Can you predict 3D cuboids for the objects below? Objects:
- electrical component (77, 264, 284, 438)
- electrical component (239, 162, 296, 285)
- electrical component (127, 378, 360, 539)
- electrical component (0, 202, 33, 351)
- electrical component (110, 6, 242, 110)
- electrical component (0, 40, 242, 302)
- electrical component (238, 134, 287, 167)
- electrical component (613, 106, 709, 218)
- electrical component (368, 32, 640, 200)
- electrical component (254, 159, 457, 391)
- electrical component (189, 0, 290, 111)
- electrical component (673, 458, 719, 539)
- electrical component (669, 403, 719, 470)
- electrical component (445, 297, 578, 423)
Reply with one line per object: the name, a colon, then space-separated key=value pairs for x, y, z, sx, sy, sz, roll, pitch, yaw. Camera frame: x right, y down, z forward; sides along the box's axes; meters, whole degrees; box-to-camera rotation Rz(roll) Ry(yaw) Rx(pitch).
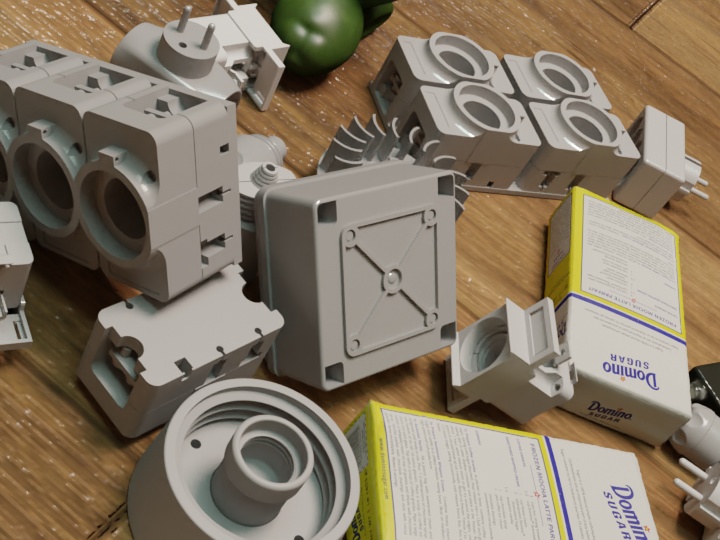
electrical component: x=-0.094 y=0.042 z=0.557 sx=0.089 sy=0.055 sz=0.050 roll=-25 pitch=66 yaw=-43
electrical component: x=-0.066 y=-0.032 z=0.623 sx=0.043 sy=0.081 sz=0.043 roll=17 pitch=44 yaw=-17
electrical component: x=-0.052 y=0.103 z=0.521 sx=0.108 sy=0.060 sz=0.108 roll=17 pitch=44 yaw=-17
electrical component: x=-0.223 y=0.002 z=0.511 sx=0.121 sy=0.063 sz=0.078 roll=-4 pitch=53 yaw=-34
electrical component: x=-0.114 y=-0.133 z=0.691 sx=0.077 sy=0.079 sz=0.043 roll=37 pitch=43 yaw=5
electrical component: x=-0.138 y=-0.053 z=0.552 sx=0.150 sy=0.089 sz=0.062 roll=21 pitch=36 yaw=30
electrical component: x=-0.070 y=-0.066 z=0.682 sx=0.043 sy=0.043 sz=0.062 roll=39 pitch=41 yaw=7
electrical component: x=0.255 y=-0.081 z=0.888 sx=0.076 sy=0.047 sz=0.083 roll=26 pitch=43 yaw=-7
electrical component: x=0.114 y=-0.117 z=0.826 sx=0.186 sy=0.060 sz=0.105 roll=3 pitch=50 yaw=-29
electrical component: x=0.000 y=0.000 z=0.609 sx=0.109 sy=0.108 sz=0.056 roll=-16 pitch=21 yaw=-40
electrical component: x=-0.092 y=-0.152 z=0.750 sx=0.064 sy=0.042 sz=0.081 roll=-18 pitch=61 yaw=-38
electrical component: x=0.226 y=0.144 z=0.659 sx=0.077 sy=0.047 sz=0.065 roll=35 pitch=42 yaw=2
electrical component: x=0.233 y=0.117 z=0.699 sx=0.061 sy=0.035 sz=0.035 roll=39 pitch=42 yaw=4
electrical component: x=0.092 y=0.058 z=0.644 sx=0.064 sy=0.081 sz=0.042 roll=36 pitch=37 yaw=-29
